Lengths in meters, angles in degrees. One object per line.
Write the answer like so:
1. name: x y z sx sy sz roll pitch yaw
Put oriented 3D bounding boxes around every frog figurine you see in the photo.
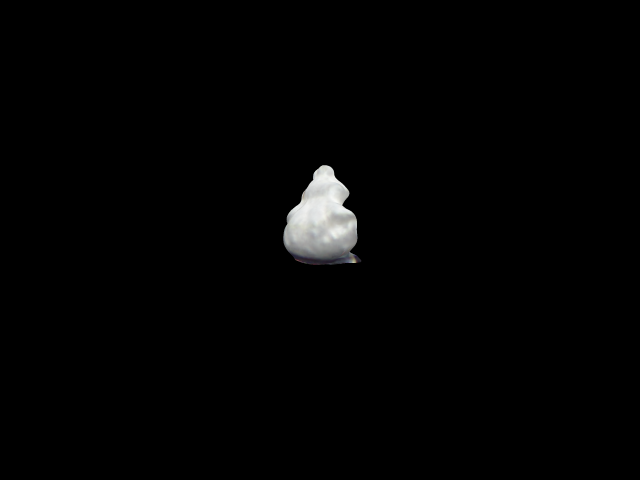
1. frog figurine: 0.003 -0.043 0.850 0.123 0.158 0.138 -6 11 -36
